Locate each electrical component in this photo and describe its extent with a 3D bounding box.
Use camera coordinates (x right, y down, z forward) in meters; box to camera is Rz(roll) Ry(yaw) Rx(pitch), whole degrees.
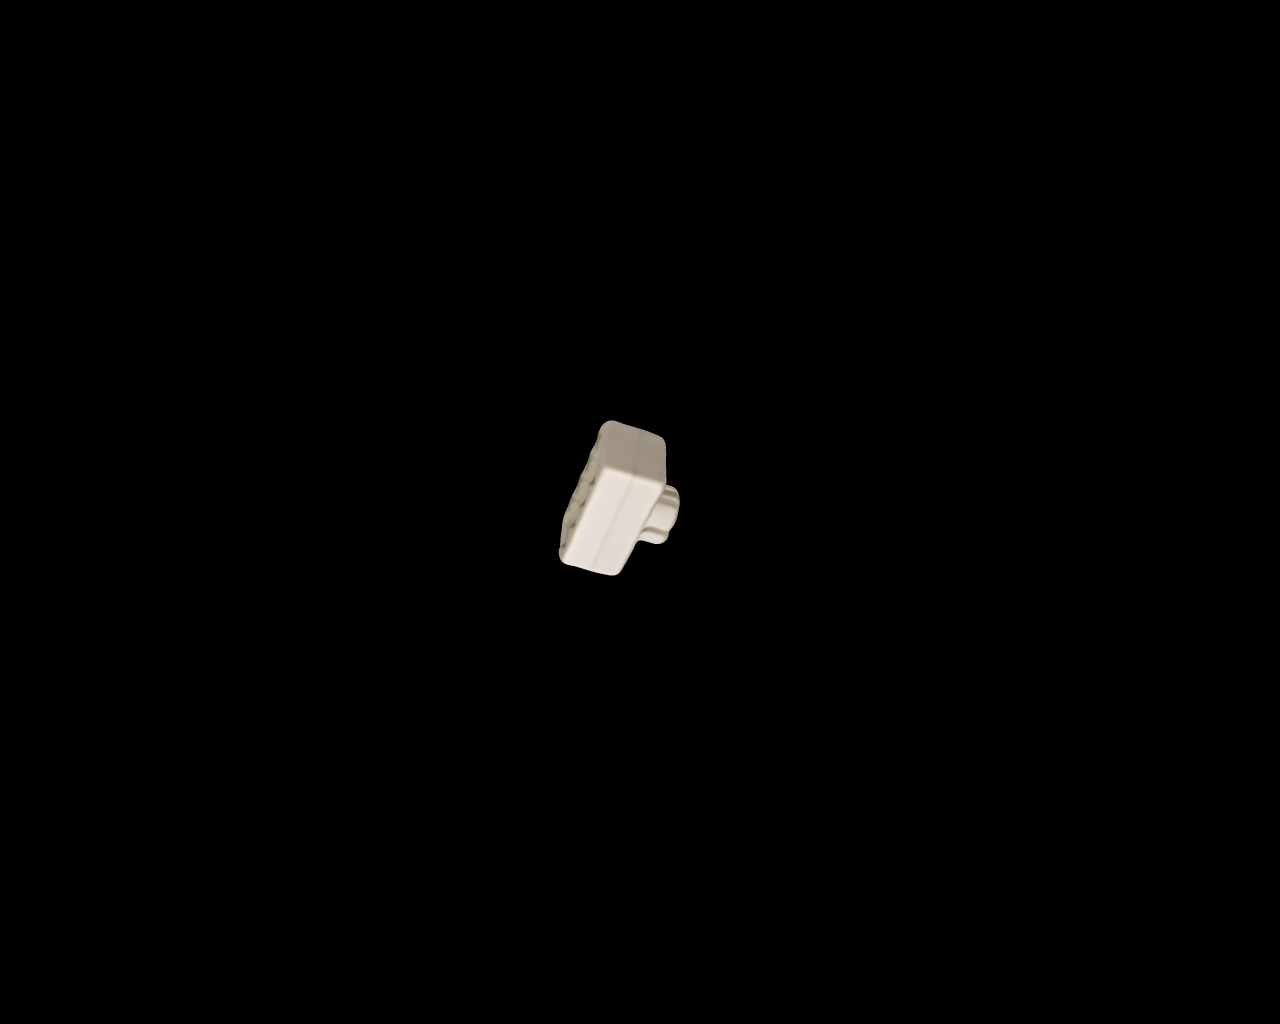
[{"bbox_3d":[0.001,-0.003,0.650,0.076,0.083,0.047,16,40,-13],"label":"electrical component"}]
